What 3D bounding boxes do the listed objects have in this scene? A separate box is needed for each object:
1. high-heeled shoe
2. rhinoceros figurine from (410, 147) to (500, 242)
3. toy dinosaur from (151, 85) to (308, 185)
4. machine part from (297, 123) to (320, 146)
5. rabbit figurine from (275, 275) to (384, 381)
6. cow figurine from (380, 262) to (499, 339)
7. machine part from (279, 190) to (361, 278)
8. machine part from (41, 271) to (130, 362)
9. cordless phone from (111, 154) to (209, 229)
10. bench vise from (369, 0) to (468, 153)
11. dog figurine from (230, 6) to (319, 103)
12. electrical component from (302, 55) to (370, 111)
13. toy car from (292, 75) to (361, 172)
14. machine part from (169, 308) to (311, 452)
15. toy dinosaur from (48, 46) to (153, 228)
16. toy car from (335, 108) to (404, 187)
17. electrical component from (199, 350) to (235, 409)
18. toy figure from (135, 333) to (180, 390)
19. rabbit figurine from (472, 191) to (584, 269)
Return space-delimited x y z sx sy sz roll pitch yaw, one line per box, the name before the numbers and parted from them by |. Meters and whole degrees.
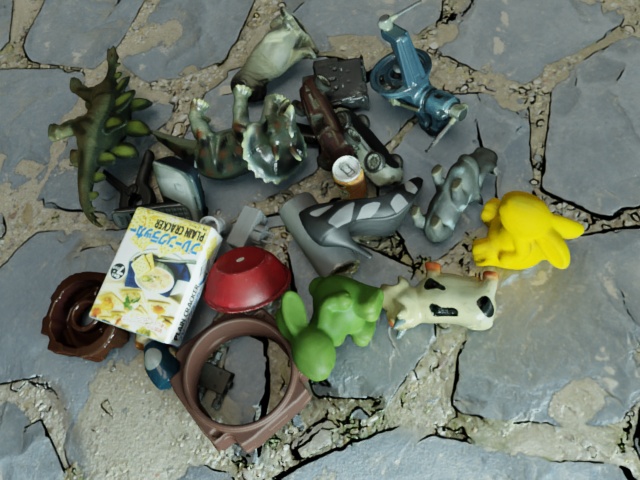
high-heeled shoe | 0.077 -0.065 0.953 0.145 0.086 0.249 35 53 9
rhinoceros figurine | 0.243 -0.080 0.942 0.190 0.112 0.073 -57 40 2
toy dinosaur | -0.182 -0.186 1.066 0.405 0.131 0.192 -12 75 31
machine part | -0.053 -0.221 1.101 0.139 0.039 0.084 9 63 17
rabbit figurine | 0.005 0.135 0.858 0.159 0.121 0.170 30 52 6
cow figurine | 0.192 0.105 0.894 0.195 0.085 0.127 8 64 14
machine part | -0.002 -0.003 0.980 0.079 0.079 0.243 -34 65 -2
machine part | -0.441 0.145 1.029 0.179 0.056 0.179 -5 67 11
cordless phone | -0.316 -0.086 1.034 0.184 0.146 0.089 -11 49 -7
bench vise | 0.167 -0.300 0.984 0.129 0.240 0.224 -36 50 1
dog figurine | -0.113 -0.392 1.160 0.190 0.121 0.172 -33 21 22
electrical component | 0.032 -0.314 1.107 0.134 0.058 0.115 -9 65 8
toy car | 0.004 -0.225 1.020 0.089 0.053 0.202 -40 65 36
machine part | -0.128 0.227 0.892 0.201 0.087 0.202 -37 65 -16
toy dinosaur | -0.465 -0.228 1.137 0.199 0.105 0.471 -8 65 20
toy car | 0.088 -0.181 1.031 0.202 0.073 0.056 55 126 25
electrical component | -0.184 0.246 0.951 0.063 0.021 0.094 16 72 18
toy figure | -0.300 0.195 0.979 0.064 0.057 0.154 -22 62 -21
rabbit figurine | 0.326 -0.013 0.861 0.163 0.173 0.122 26 72 25
